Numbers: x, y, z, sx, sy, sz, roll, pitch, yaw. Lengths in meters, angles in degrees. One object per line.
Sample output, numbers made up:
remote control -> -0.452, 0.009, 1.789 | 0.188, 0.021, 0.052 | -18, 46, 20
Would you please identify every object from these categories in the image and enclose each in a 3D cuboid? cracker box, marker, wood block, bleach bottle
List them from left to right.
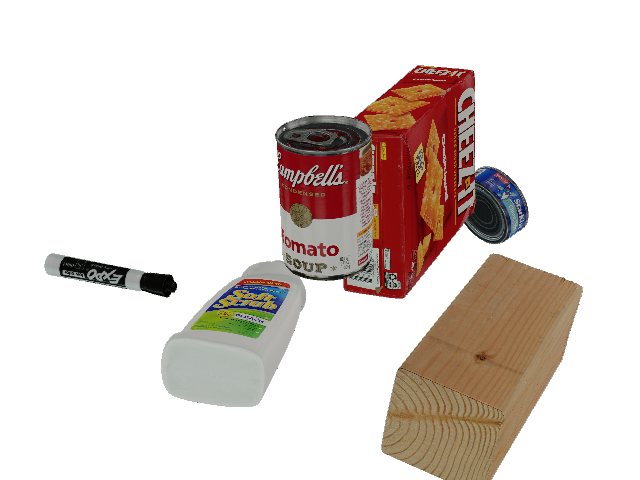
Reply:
marker -> -0.175, 0.029, 0.890 | 0.121, 0.020, 0.020 | 9, 3, 21
bleach bottle -> -0.076, 0.078, 1.085 | 0.102, 0.068, 0.250 | 8, 22, 7
cracker box -> 0.091, -0.063, 1.044 | 0.072, 0.164, 0.213 | 9, 28, 24
wood block -> 0.140, 0.104, 0.898 | 0.091, 0.090, 0.205 | 21, 34, 21

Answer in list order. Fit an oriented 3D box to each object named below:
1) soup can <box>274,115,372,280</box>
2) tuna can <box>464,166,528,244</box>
soup can -> 0.003, -0.031, 0.768 | 0.068, 0.102, 0.068 | -1, 28, 1
tuna can -> 0.194, -0.039, 1.217 | 0.033, 0.086, 0.086 | -34, 16, -26
